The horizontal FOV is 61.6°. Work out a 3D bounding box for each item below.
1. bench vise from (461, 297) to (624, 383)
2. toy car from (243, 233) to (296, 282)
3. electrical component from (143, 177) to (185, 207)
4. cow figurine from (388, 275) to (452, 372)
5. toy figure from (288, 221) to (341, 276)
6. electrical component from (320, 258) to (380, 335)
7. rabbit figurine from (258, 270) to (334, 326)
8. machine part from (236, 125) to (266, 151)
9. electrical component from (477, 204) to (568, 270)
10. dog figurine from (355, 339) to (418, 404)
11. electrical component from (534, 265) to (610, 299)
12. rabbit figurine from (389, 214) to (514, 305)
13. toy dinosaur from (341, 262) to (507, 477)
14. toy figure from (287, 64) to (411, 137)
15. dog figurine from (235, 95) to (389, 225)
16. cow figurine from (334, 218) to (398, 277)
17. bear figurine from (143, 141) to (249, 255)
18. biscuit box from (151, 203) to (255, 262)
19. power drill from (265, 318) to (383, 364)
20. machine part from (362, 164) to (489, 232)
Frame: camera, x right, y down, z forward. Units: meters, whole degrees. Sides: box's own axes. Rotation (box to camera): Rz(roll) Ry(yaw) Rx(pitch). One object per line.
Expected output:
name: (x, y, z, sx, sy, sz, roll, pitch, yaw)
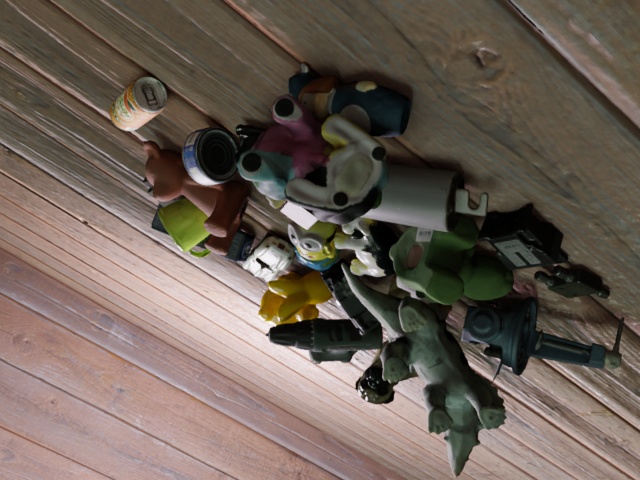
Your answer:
bench vise: (0.333, 0.159, 0.836, 0.241, 0.129, 0.223, 10, 159, 33)
toy car: (-0.107, 0.041, 1.106, 0.073, 0.056, 0.201, 31, 154, -10)
electrical component: (-0.297, -0.100, 1.042, 0.078, 0.045, 0.102, -27, 128, 32)
cow figurine: (0.184, 0.162, 0.978, 0.086, 0.127, 0.194, 1, 142, 47)
toy figure: (-0.005, -0.004, 0.903, 0.082, 0.089, 0.180, 6, 159, 12)
electrical component: (0.057, 0.099, 0.991, 0.114, 0.058, 0.134, 58, 178, -11)
rabbit figurine: (-0.041, 0.107, 1.099, 0.173, 0.122, 0.162, -27, 163, 32)
machine part: (-0.073, -0.118, 0.802, 0.084, 0.039, 0.138, 5, 146, 22)
electrical component: (0.273, 0.009, 0.701, 0.119, 0.048, 0.075, 41, 151, -25)
dog figurine: (0.177, 0.272, 1.118, 0.172, 0.190, 0.121, 24, 154, 2)
electrical component: (0.351, 0.062, 0.746, 0.094, 0.021, 0.063, 23, 158, -14)
rabbit figurine: (0.194, 0.050, 0.781, 0.170, 0.121, 0.159, 21, 162, -24)
toy dinosaur: (0.169, 0.178, 0.842, 0.404, 0.131, 0.192, 59, -172, -3)
toy figure: (0.026, -0.158, 0.613, 0.155, 0.058, 0.064, 18, 115, 20)
dog figurine: (-0.019, -0.083, 0.661, 0.192, 0.108, 0.219, 25, 175, 0)
cow figurine: (0.078, -0.004, 0.832, 0.098, 0.068, 0.167, 10, 150, 32)
bear figurine: (-0.226, -0.077, 0.920, 0.196, 0.132, 0.120, 22, 153, -3)
biscuit box: (-0.238, -0.016, 1.097, 0.203, 0.062, 0.059, 21, -176, 12)
power drill: (0.009, 0.206, 1.119, 0.232, 0.086, 0.207, -2, 155, -1)
machine part: (0.096, -0.060, 0.702, 0.244, 0.079, 0.079, 12, 151, 27)
